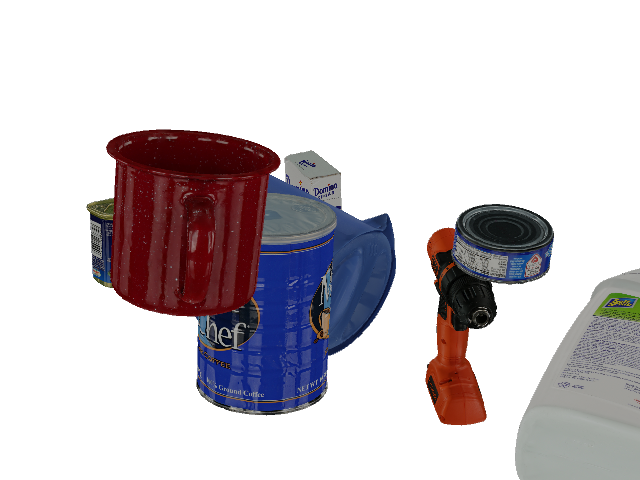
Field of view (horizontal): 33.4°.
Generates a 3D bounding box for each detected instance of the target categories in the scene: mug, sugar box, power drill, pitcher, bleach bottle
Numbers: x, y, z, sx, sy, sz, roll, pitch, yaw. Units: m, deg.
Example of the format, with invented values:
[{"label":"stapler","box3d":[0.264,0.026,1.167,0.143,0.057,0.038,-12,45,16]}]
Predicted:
[{"label":"mug","box3d":[-0.069,-0.006,0.573,0.093,0.081,0.117,2,20,-15]},{"label":"sugar box","box3d":[-0.008,-0.010,1.283,0.048,0.176,0.093,-13,25,-18]},{"label":"power drill","box3d":[0.150,0.100,1.140,0.057,0.188,0.184,-1,24,-3]},{"label":"pitcher","box3d":[-0.062,0.008,1.032,0.243,0.145,0.148,31,32,32]},{"label":"bleach bottle","box3d":[0.206,0.079,0.682,0.103,0.068,0.250,15,28,23]}]

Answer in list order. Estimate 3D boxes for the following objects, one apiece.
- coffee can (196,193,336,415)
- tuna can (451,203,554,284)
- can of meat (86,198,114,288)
[{"label":"coffee can","box3d":[-0.042,0.045,0.804,0.103,0.140,0.103,2,19,-1]},{"label":"tuna can","box3d":[0.158,0.002,0.924,0.086,0.034,0.086,2,29,-1]},{"label":"can of meat","box3d":[-0.200,-0.002,1.161,0.101,0.084,0.058,-14,25,-39]}]
